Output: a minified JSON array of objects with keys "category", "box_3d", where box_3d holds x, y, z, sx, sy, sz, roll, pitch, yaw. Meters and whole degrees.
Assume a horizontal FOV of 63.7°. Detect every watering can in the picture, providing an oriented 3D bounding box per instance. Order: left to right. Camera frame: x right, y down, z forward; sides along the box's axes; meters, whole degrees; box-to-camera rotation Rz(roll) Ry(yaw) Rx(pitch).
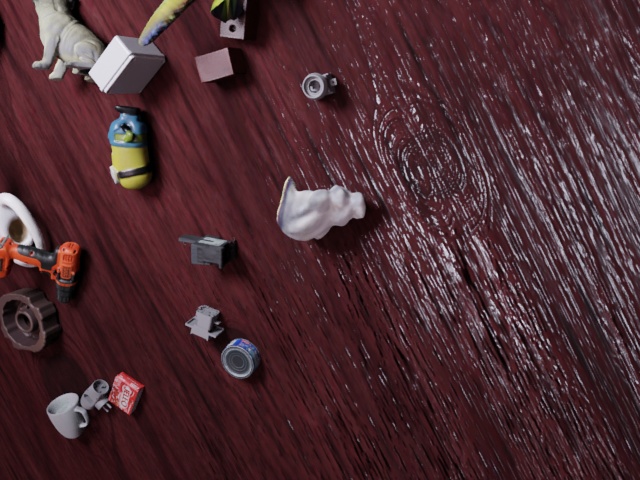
[{"category":"watering can","box_3d":[-0.813,-0.074,1.266,0.224,0.106,0.341,-8,119,20]}]

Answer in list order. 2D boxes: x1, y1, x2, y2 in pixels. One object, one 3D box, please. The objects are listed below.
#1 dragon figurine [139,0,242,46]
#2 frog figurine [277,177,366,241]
[{"category":"dragon figurine","box_3d":[-0.182,-0.531,0.916,0.408,0.121,0.247,-23,65,16]},{"category":"frog figurine","box_3d":[0.003,-0.050,0.986,0.159,0.125,0.134,16,144,6]}]
